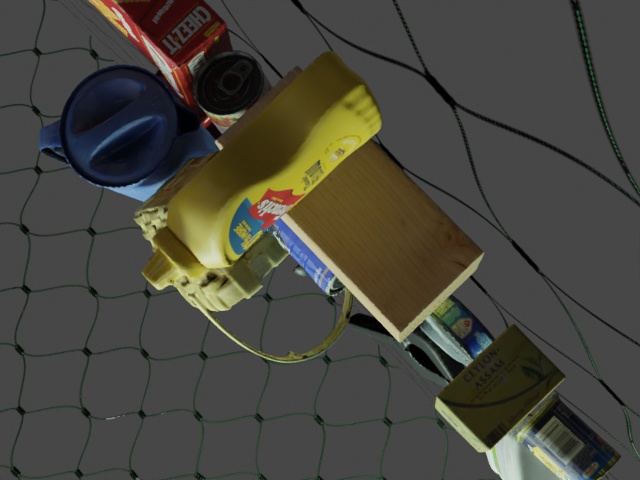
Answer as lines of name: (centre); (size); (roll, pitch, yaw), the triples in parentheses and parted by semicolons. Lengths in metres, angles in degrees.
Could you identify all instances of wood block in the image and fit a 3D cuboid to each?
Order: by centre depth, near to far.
wood block: (0.024, -0.027, 0.848); (0.206, 0.091, 0.090); (46, 177, 11)

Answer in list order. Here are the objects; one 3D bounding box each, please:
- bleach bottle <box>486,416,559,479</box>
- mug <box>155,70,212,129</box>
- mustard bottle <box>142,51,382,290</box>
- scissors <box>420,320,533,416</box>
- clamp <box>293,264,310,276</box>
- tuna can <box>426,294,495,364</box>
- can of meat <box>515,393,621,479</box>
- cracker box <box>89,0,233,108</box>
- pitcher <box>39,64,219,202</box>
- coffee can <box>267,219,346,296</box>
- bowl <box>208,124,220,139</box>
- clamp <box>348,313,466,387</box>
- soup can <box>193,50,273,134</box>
bleach bottle: (0.240, 0.251, 1.294); (0.251, 0.068, 0.102); (-163, 66, -86)
mug: (-0.170, -0.185, 1.359); (0.081, 0.093, 0.117); (42, 168, 1)
mustard bottle: (-0.044, -0.038, 0.719); (0.058, 0.191, 0.096); (46, 176, 13)
scissors: (0.190, 0.150, 1.326); (0.201, 0.016, 0.096); (39, -167, -27)
clamp: (-0.009, 0.002, 1.294); (0.171, 0.039, 0.120); (15, -140, -59)
tuna can: (0.148, 0.095, 1.124); (0.086, 0.033, 0.086); (47, 176, 4)
can of meat: (0.241, 0.202, 1.041); (0.084, 0.057, 0.102); (44, 176, 17)
cracker box: (-0.182, -0.240, 1.050); (0.214, 0.072, 0.164); (46, 176, 4)
pitcher: (-0.199, -0.102, 1.225); (0.149, 0.145, 0.242); (40, 180, 15)
coffee can: (-0.003, -0.035, 0.954); (0.140, 0.103, 0.103); (46, 176, 13)
bowl: (-0.159, -0.133, 1.470); (0.162, 0.055, 0.162); (28, -155, -15)
clamp: (0.111, 0.126, 1.401); (0.210, 0.036, 0.165); (44, 156, 17)
soup can: (-0.073, -0.128, 1.028); (0.068, 0.068, 0.102); (45, 176, 24)
